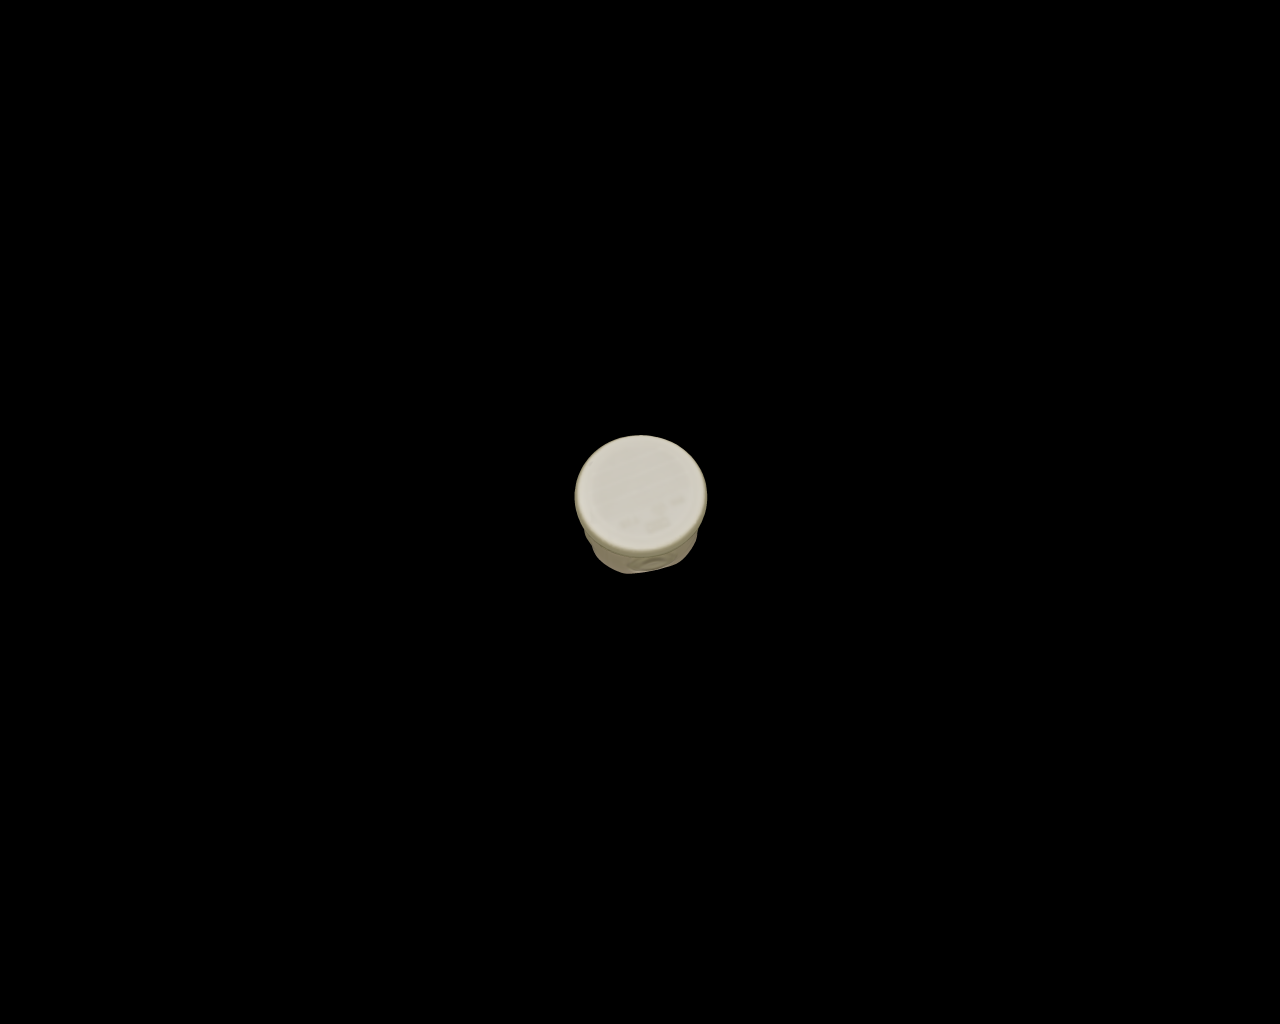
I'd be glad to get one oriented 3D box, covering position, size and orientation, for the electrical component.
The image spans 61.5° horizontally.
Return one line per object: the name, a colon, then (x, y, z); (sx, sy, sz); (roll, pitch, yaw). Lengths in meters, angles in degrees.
electrical component: (0.001, -0.003, 0.650); (0.080, 0.080, 0.051); (0, -24, 0)
